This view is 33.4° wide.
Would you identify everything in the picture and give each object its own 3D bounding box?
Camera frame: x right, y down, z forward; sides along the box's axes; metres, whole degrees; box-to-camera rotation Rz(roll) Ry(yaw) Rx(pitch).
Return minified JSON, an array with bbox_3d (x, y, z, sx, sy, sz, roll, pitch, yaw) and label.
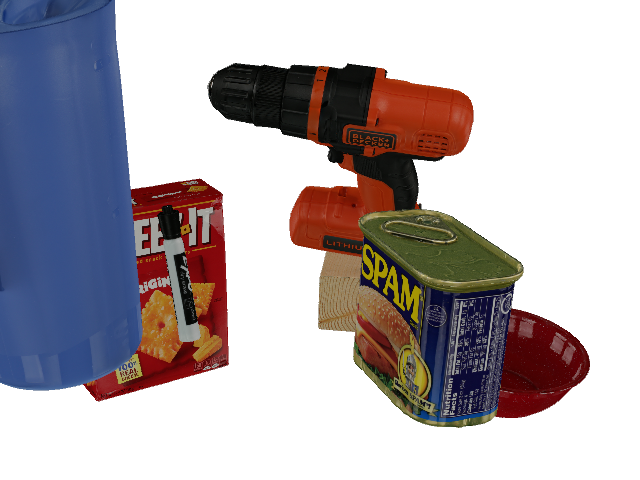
[{"bbox_3d":[0.179,0.126,1.049,0.162,0.055,0.162,5,26,-2],"label":"bowl"},{"bbox_3d":[-0.185,-0.028,0.658,0.149,0.243,0.145,-10,26,-13],"label":"pitcher"},{"bbox_3d":[0.012,-0.058,0.795,0.184,0.057,0.188,10,-28,6],"label":"power drill"},{"bbox_3d":[0.057,0.039,0.564,0.057,0.084,0.102,-5,23,-22],"label":"can of meat"},{"bbox_3d":[0.052,0.055,1.647,0.091,0.090,0.206,4,23,4],"label":"wood block"},{"bbox_3d":[-0.123,0.029,0.928,0.020,0.121,0.020,-8,13,2],"label":"marker"},{"bbox_3d":[-0.187,0.053,1.174,0.163,0.214,0.072,-12,24,-29],"label":"cracker box"}]
